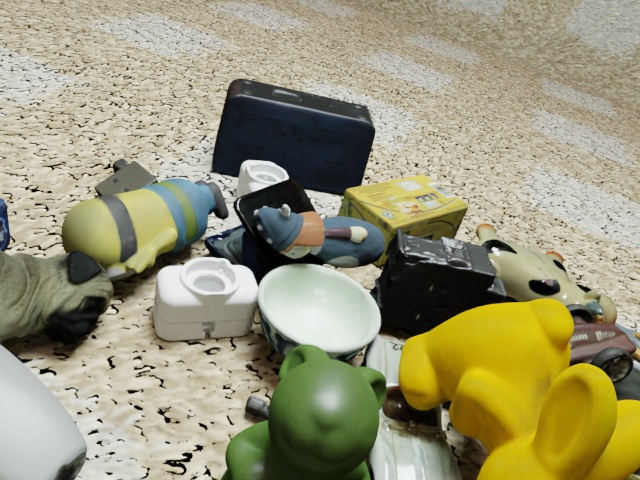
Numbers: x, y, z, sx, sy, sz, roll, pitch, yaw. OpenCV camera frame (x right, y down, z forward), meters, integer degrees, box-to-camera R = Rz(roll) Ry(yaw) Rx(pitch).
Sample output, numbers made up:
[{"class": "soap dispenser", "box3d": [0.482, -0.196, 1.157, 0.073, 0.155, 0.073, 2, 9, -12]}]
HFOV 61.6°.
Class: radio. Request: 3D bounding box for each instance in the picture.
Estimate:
[{"class": "radio", "box3d": [-0.038, -0.152, 0.805, 0.230, 0.131, 0.073, 8, 36, -14]}]

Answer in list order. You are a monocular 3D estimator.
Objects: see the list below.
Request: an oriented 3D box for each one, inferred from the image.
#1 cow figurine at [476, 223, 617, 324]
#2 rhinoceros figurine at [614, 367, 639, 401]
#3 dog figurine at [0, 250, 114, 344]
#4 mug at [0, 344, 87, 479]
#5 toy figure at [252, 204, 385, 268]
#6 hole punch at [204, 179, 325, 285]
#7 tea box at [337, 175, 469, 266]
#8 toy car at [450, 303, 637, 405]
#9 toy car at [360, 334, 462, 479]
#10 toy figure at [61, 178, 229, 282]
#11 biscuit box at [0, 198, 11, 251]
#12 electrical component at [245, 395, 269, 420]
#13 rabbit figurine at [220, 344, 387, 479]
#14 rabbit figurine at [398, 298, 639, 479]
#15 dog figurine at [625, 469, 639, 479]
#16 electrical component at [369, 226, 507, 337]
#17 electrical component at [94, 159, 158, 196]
[{"class": "cow figurine", "box3d": [0.280, 0.060, 0.682, 0.195, 0.085, 0.127, 25, 27, 7]}, {"class": "rhinoceros figurine", "box3d": [0.285, 0.168, 0.544, 0.112, 0.073, 0.190, 17, 33, 20]}, {"class": "dog figurine", "box3d": [-0.262, 0.023, 0.414, 0.190, 0.172, 0.121, -24, 61, -37]}, {"class": "mug", "box3d": [-0.216, 0.134, 0.348, 0.107, 0.080, 0.109, 32, 34, 7]}, {"class": "toy figure", "box3d": [0.000, -0.004, 0.567, 0.154, 0.064, 0.058, 8, 44, -34]}, {"class": "hole punch", "box3d": [-0.055, 0.007, 0.622, 0.142, 0.092, 0.116, -26, 82, -50]}, {"class": "tea box", "box3d": [0.116, -0.033, 0.757, 0.169, 0.068, 0.098, -14, 44, -37]}, {"class": "toy car", "box3d": [0.204, 0.113, 0.533, 0.202, 0.053, 0.089, -15, 25, 4]}, {"class": "toy car", "box3d": [0.073, 0.163, 0.457, 0.073, 0.056, 0.202, 13, 32, -7]}, {"class": "toy figure", "box3d": [-0.184, -0.021, 0.575, 0.180, 0.082, 0.089, -36, 99, -42]}, {"class": "biscuit box", "box3d": [-0.409, -0.029, 0.512, 0.203, 0.062, 0.059, 15, 35, -4]}, {"class": "electrical component", "box3d": [-0.016, 0.148, 0.471, 0.094, 0.021, 0.063, 19, 33, 4]}, {"class": "rabbit figurine", "box3d": [0.001, 0.141, 0.352, 0.121, 0.170, 0.159, 22, 34, 6]}, {"class": "rabbit figurine", "box3d": [0.151, 0.138, 0.387, 0.121, 0.162, 0.173, 34, 45, -27]}, {"class": "dog figurine", "box3d": [0.291, 0.252, 0.366, 0.219, 0.108, 0.191, 27, 42, 10]}, {"class": "electrical component", "box3d": [0.129, 0.056, 0.590, 0.134, 0.114, 0.058, 13, 35, -4]}, {"class": "electrical component", "box3d": [-0.226, -0.058, 0.664, 0.102, 0.045, 0.078, 31, 63, 24]}]
